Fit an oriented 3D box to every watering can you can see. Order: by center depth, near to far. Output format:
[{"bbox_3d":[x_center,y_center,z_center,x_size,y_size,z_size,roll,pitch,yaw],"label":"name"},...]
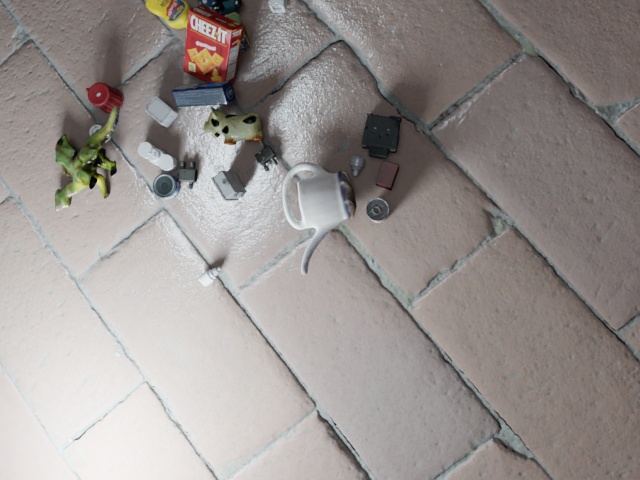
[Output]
[{"bbox_3d":[0.005,-0.080,1.595,0.224,0.350,0.103,-12,-8,7],"label":"watering can"}]

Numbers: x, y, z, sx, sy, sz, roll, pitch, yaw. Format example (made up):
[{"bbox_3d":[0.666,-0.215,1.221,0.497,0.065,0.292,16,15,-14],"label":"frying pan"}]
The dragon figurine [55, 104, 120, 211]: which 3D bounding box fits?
[{"bbox_3d":[-0.802,-0.282,1.725,0.244,0.408,0.122,21,8,17],"label":"dragon figurine"}]
